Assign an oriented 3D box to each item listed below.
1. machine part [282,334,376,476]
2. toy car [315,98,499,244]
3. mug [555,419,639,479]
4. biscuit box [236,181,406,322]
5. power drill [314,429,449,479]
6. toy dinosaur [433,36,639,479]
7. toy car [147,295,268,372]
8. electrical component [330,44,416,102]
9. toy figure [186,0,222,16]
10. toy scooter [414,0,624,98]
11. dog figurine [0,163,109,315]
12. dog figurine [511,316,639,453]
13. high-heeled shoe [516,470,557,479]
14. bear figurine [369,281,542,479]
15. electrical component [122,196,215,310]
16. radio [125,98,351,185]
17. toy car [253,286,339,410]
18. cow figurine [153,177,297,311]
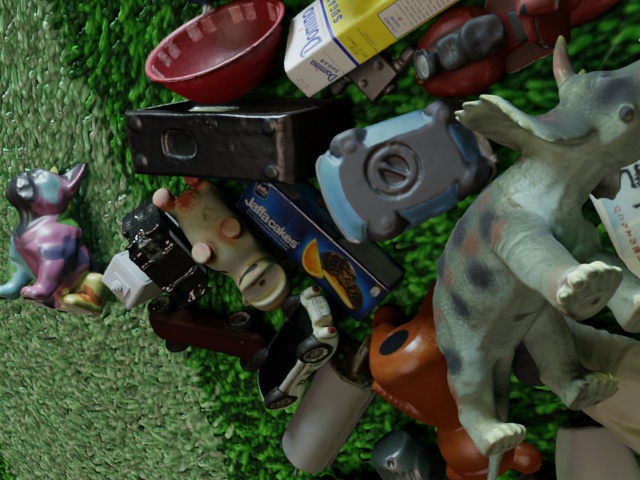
[{"bbox_3d":[0.014,0.211,0.676,0.079,0.079,0.243,32,121,16],"label":"machine part"},{"bbox_3d":[0.082,-0.068,0.523,0.162,0.103,0.109,-26,91,9],"label":"toy car"},{"bbox_3d":[0.287,0.232,0.528,0.110,0.080,0.107,-9,77,-2],"label":"mug"},{"bbox_3d":[-0.001,-0.002,0.620,0.203,0.059,0.062,43,122,10],"label":"biscuit box"},{"bbox_3d":[0.099,0.354,0.676,0.207,0.086,0.232,-23,104,37],"label":"power drill"},{"bbox_3d":[0.152,0.036,0.436,0.192,0.131,0.404,-109,24,-44],"label":"toy dinosaur"},{"bbox_3d":[-0.155,0.127,0.755,0.202,0.053,0.089,5,124,27],"label":"toy car"},{"bbox_3d":[0.053,-0.175,0.552,0.063,0.021,0.094,50,123,5],"label":"electrical component"},{"bbox_3d":[-0.083,-0.286,0.567,0.155,0.058,0.064,-6,94,33],"label":"toy figure"},{"bbox_3d":[0.148,-0.168,0.435,0.184,0.135,0.075,-19,98,34],"label":"toy scooter"},{"bbox_3d":[-0.393,-0.006,0.819,0.109,0.191,0.219,0,73,32],"label":"dog figurine"},{"bbox_3d":[0.282,0.137,0.508,0.121,0.172,0.191,-49,38,-2],"label":"dog figurine"},{"bbox_3d":[0.191,0.364,0.574,0.249,0.086,0.145,-42,111,-9],"label":"high-heeled shoe"},{"bbox_3d":[0.144,0.161,0.581,0.120,0.132,0.195,-35,107,34],"label":"bear figurine"},{"bbox_3d":[-0.195,0.009,0.689,0.058,0.134,0.114,-34,119,-1],"label":"electrical component"},{"bbox_3d":[-0.092,-0.114,0.589,0.230,0.131,0.073,6,112,28],"label":"radio"},{"bbox_3d":[-0.030,0.135,0.641,0.201,0.056,0.074,-60,41,41],"label":"toy car"},{"bbox_3d":[-0.106,0.010,0.656,0.085,0.127,0.195,-44,65,2],"label":"cow figurine"}]
